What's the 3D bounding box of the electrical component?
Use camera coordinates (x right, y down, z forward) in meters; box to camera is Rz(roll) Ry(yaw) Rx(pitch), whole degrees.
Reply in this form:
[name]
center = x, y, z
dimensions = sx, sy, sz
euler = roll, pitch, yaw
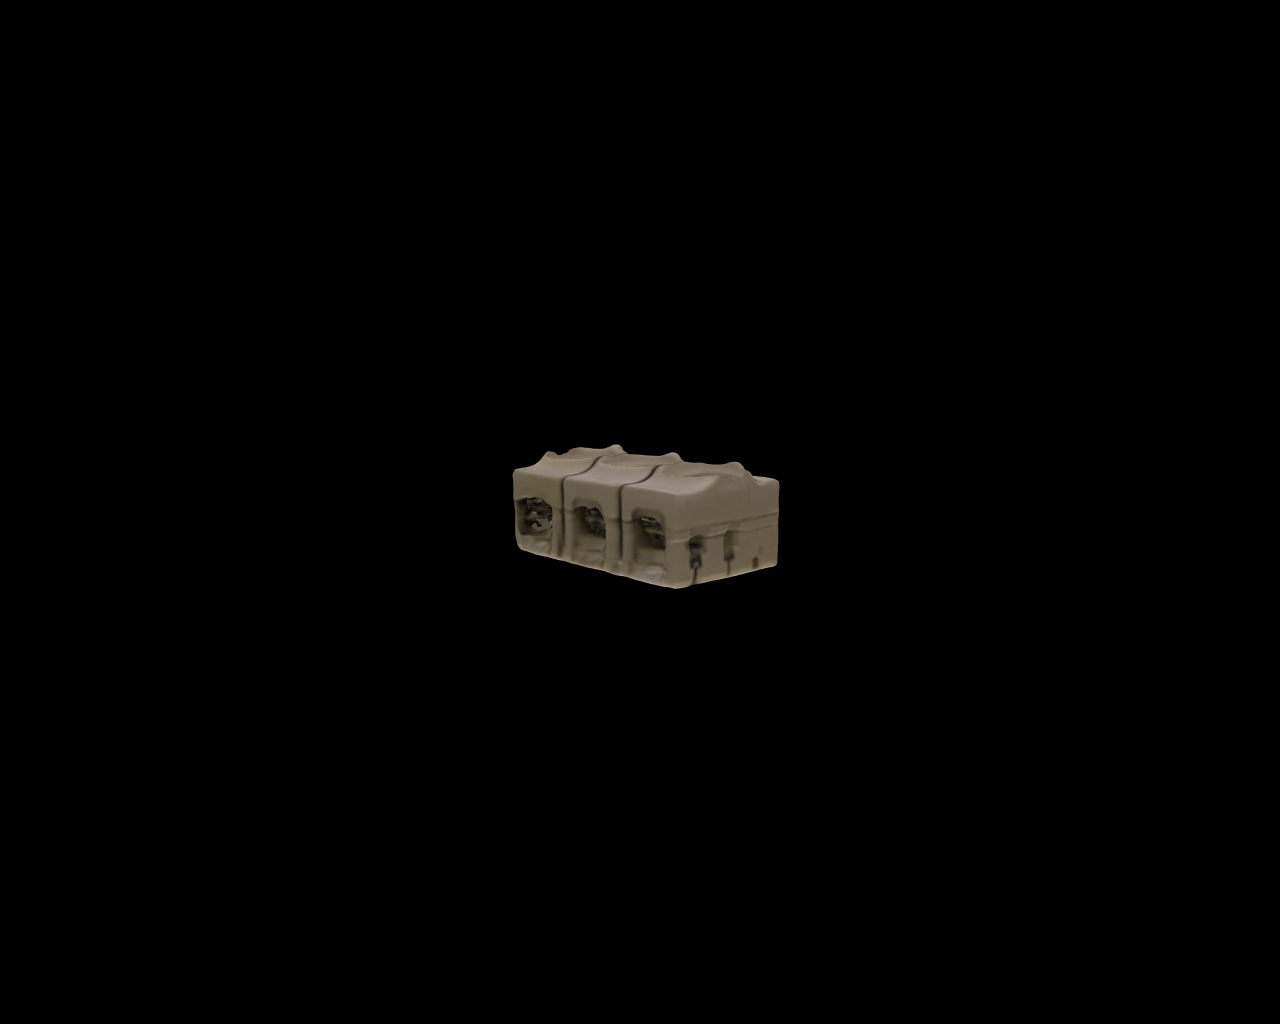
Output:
[electrical component]
center = 0.001, -0.003, 0.650
dimensions = 0.090, 0.061, 0.150
euler = -10, 15, -42
